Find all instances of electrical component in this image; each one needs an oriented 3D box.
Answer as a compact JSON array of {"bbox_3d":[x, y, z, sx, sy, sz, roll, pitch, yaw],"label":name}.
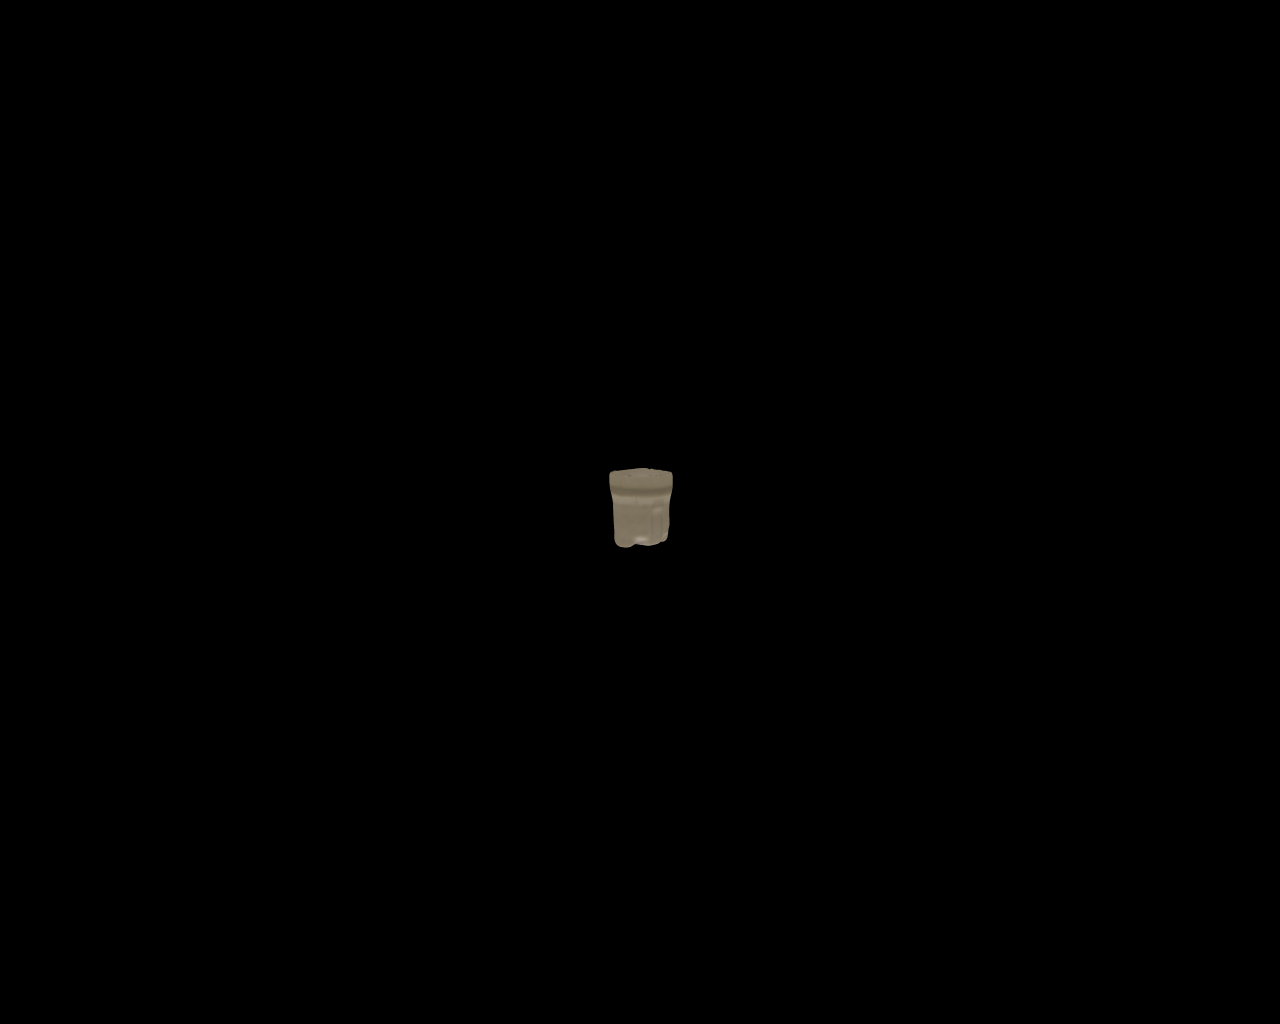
[{"bbox_3d":[0.001,-0.003,0.650,0.040,0.046,0.040,0,10,0],"label":"electrical component"}]
